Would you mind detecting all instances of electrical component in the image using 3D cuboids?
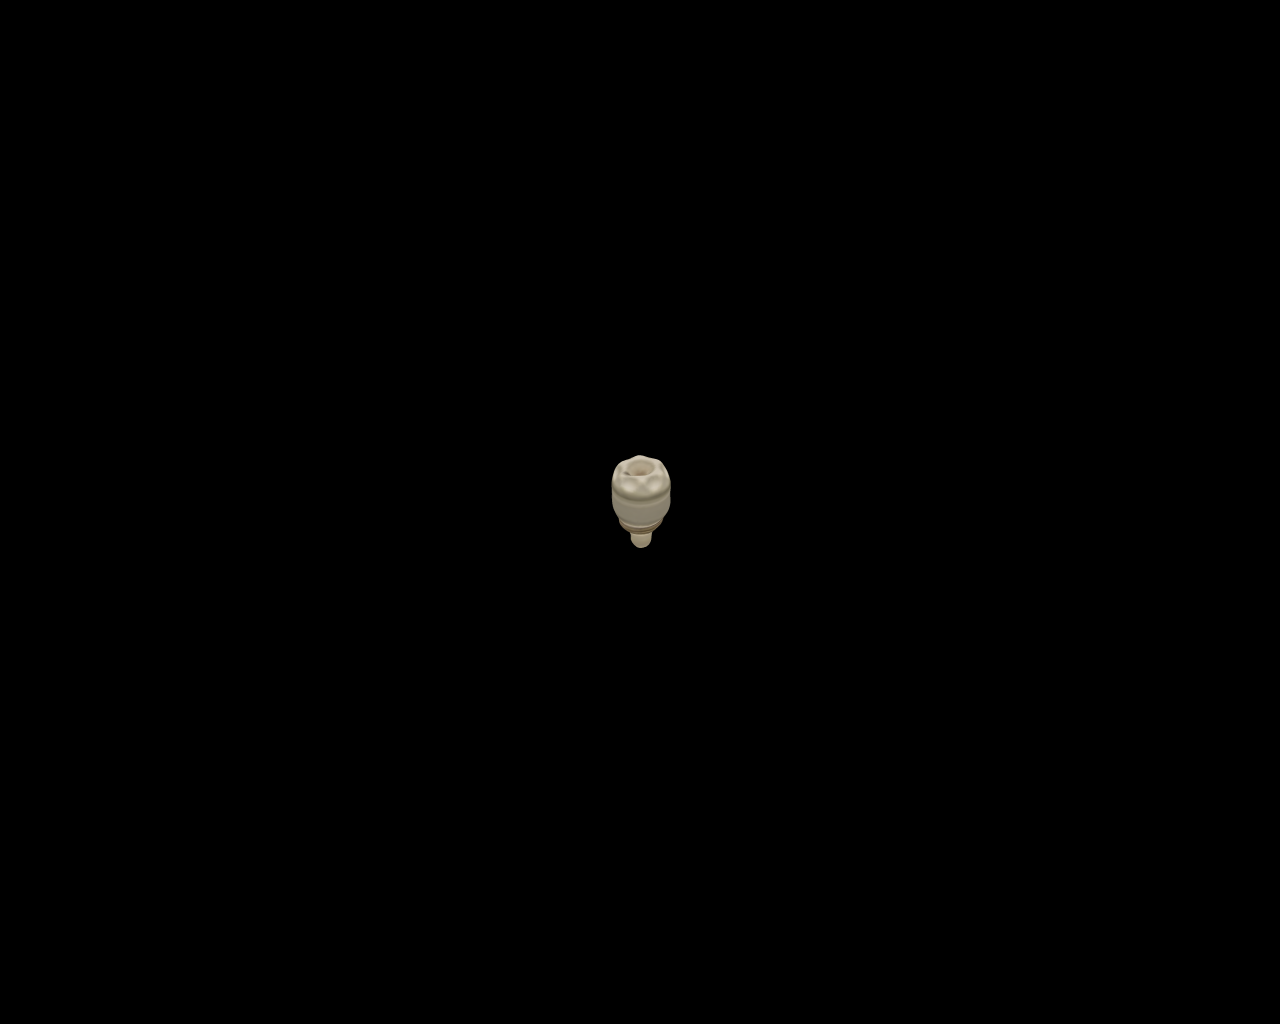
[{"bbox_3d":[0.001,-0.003,0.650,0.035,0.061,0.035,0,38,0],"label":"electrical component"}]
